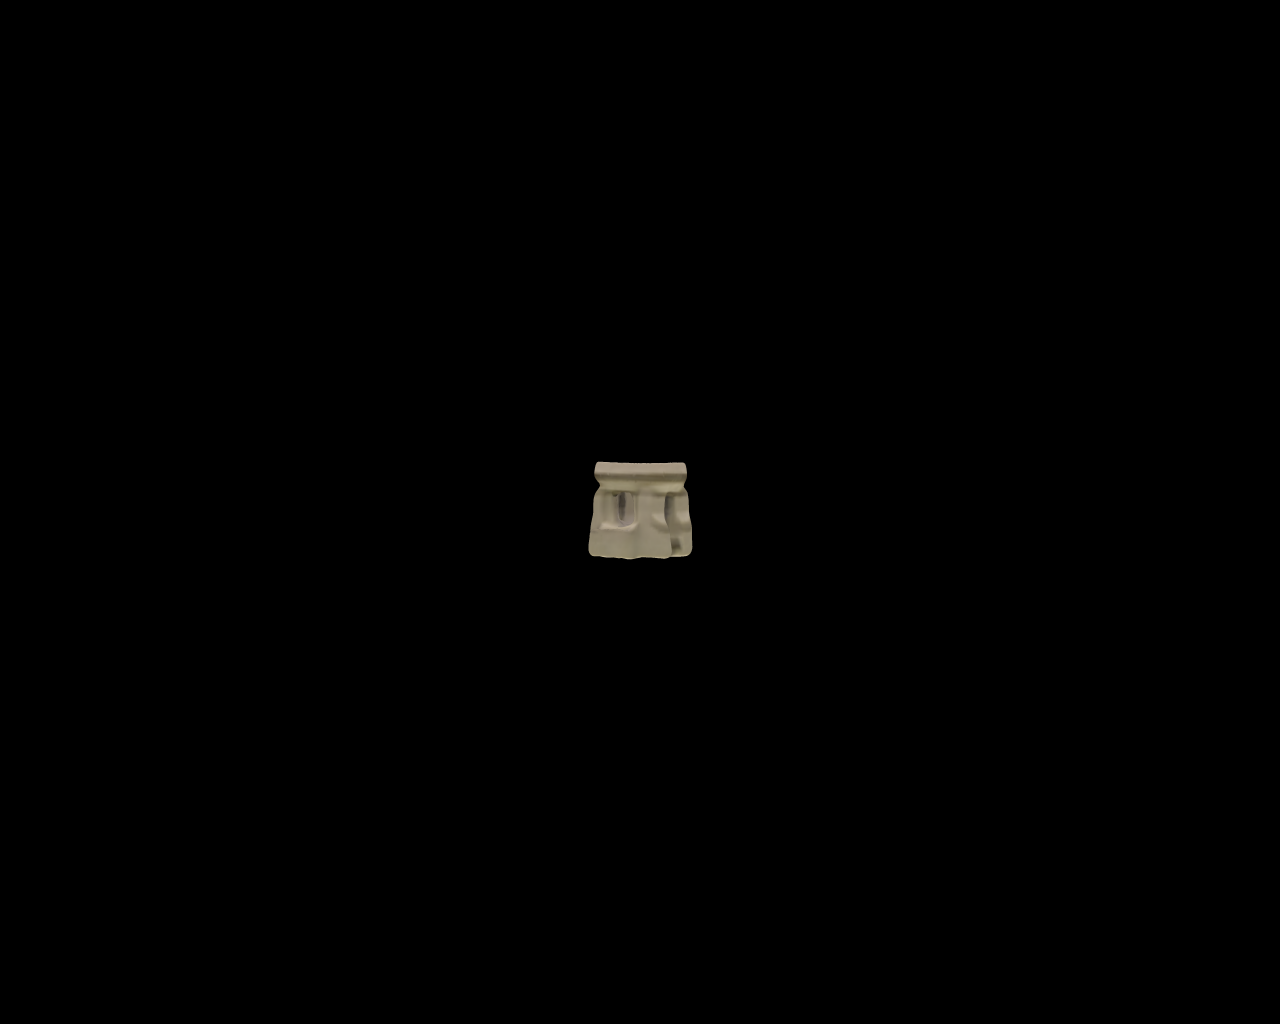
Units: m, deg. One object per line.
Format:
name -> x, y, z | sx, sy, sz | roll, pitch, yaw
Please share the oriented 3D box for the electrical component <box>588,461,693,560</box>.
electrical component -> 0.001, -0.003, 0.650 | 0.058, 0.057, 0.078 | 2, 3, 36
